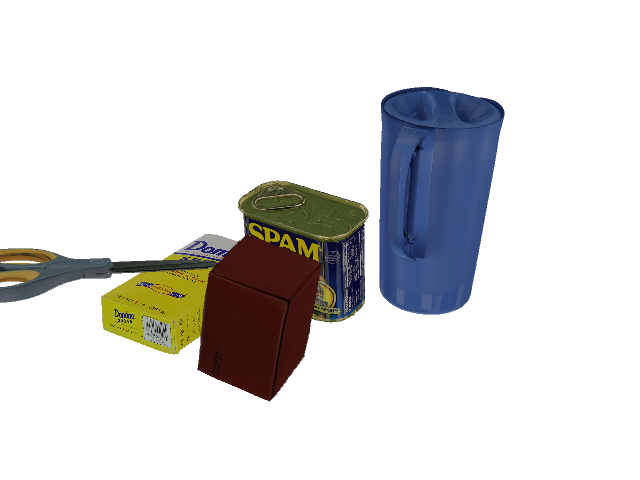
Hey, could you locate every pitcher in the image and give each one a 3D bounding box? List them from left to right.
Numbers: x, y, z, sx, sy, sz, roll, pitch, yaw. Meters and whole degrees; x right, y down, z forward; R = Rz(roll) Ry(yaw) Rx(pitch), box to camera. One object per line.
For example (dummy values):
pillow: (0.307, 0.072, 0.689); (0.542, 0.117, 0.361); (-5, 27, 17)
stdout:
pitcher: (0.121, -0.039, 1.194); (0.149, 0.243, 0.145); (-6, 28, -16)

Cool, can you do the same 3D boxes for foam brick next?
foam brick: (-0.037, 0.046, 0.645); (0.053, 0.078, 0.051); (21, 35, 15)

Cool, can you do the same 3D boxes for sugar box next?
sugar box: (-0.132, 0.050, 1.096); (0.093, 0.048, 0.175); (16, 32, 26)

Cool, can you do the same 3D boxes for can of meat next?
can of meat: (-0.013, 0.010, 0.842); (0.102, 0.084, 0.057); (18, 37, 30)

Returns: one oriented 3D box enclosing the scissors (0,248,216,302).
scissors: (-0.194, 0.030, 0.872); (0.202, 0.016, 0.096); (4, 23, 11)
